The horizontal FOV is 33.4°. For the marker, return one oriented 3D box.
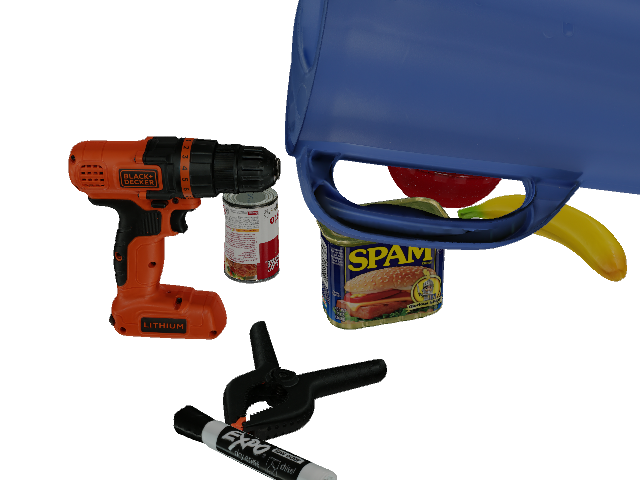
[{"bbox_3d":[-0.042,0.123,0.626,0.121,0.020,0.020,16,10,38],"label":"marker"}]

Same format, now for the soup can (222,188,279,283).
[{"bbox_3d":[-0.084,-0.009,1.285,0.068,0.102,0.068,0,26,0],"label":"soup can"}]

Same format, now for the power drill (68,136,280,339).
[{"bbox_3d":[-0.125,-0.004,0.956,0.184,0.188,0.057,2,26,6],"label":"power drill"}]

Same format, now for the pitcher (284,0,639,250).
[{"bbox_3d":[0.103,-0.083,0.591,0.242,0.149,0.145,9,35,-8],"label":"pitcher"}]

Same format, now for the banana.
[{"bbox_3d":[0.225,-0.008,1.025,0.069,0.037,0.198,-38,37,-24],"label":"banana"}]

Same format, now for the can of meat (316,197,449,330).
[{"bbox_3d":[0.050,0.019,0.854,0.102,0.084,0.057,-8,30,-11],"label":"can of meat"}]

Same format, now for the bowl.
[{"bbox_3d":[0.147,-0.081,1.285,0.162,0.055,0.162,7,23,-3],"label":"bowl"}]

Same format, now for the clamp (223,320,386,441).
[{"bbox_3d":[-0.030,0.154,1.114,0.165,0.036,0.209,12,26,15],"label":"clamp"}]
